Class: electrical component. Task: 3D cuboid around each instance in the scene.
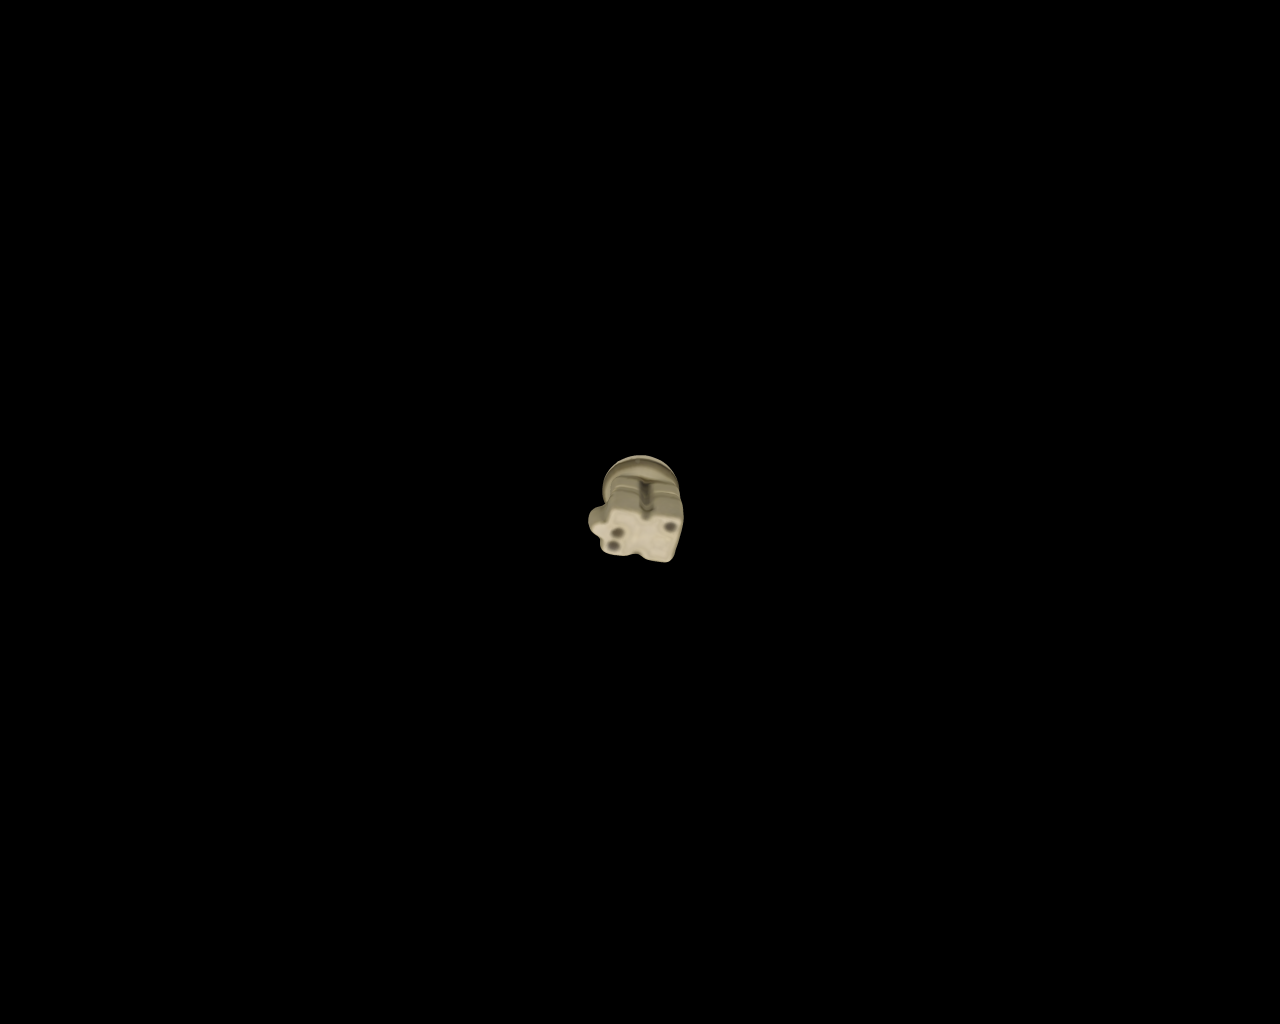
[{"bbox_3d":[0.001,-0.003,0.650,0.066,0.048,0.055,10,37,-8],"label":"electrical component"}]
